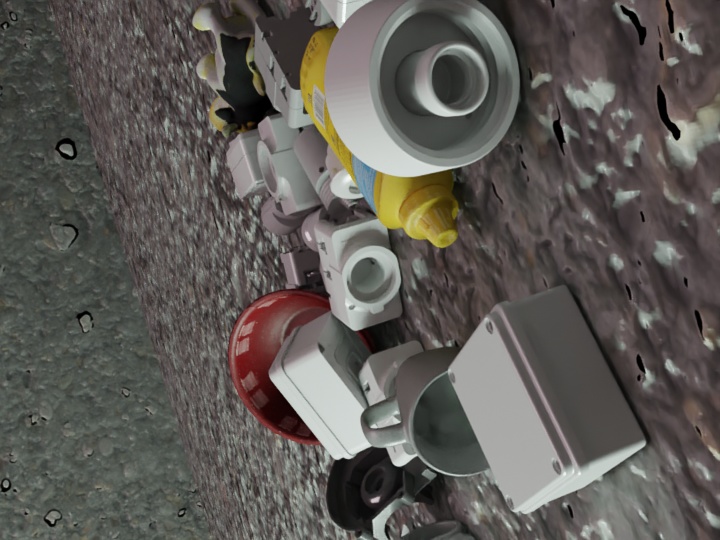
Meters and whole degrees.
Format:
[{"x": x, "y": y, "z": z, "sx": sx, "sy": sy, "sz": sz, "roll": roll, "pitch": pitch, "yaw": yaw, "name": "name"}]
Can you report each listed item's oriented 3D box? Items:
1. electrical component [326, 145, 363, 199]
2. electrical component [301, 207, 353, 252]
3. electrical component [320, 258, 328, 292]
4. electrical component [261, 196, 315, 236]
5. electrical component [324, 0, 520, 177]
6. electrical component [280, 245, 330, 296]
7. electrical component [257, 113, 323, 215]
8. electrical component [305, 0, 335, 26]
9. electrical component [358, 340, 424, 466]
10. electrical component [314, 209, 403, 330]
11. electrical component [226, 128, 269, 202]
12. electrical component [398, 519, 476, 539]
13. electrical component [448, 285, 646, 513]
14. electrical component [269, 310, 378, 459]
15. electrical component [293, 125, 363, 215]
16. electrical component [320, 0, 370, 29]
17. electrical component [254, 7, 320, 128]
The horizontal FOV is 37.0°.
[{"x": -0.008, "y": -0.092, "z": 0.871, "sx": 0.048, "sy": 0.048, "sz": 0.062, "roll": 102, "pitch": 152, "yaw": -57, "name": "electrical component"}, {"x": -0.029, "y": -0.040, "z": 0.990, "sx": 0.046, "sy": 0.040, "sz": 0.040, "roll": -33, "pitch": 75, "yaw": 67, "name": "electrical component"}, {"x": -0.010, "y": 0.013, "z": 0.977, "sx": 0.043, "sy": 0.043, "sz": 0.062, "roll": -176, "pitch": 68, "yaw": -71, "name": "electrical component"}, {"x": -0.071, "y": -0.063, "z": 1.086, "sx": 0.081, "sy": 0.043, "sz": 0.043, "roll": 153, "pitch": 100, "yaw": -72, "name": "electrical component"}, {"x": 0.041, "y": -0.107, "z": 0.615, "sx": 0.060, "sy": 0.108, "sz": 0.108, "roll": 10, "pitch": 116, "yaw": 63, "name": "electrical component"}, {"x": -0.054, "y": 0.006, "z": 1.103, "sx": 0.081, "sy": 0.042, "sz": 0.063, "roll": -179, "pitch": 74, "yaw": -71, "name": "electrical component"}, {"x": -0.059, "y": -0.100, "z": 0.996, "sx": 0.050, "sy": 0.056, "sz": 0.089, "roll": 171, "pitch": 82, "yaw": -72, "name": "electrical component"}, {"x": -0.014, "y": -0.199, "z": 0.782, "sx": 0.040, "sy": 0.046, "sz": 0.040, "roll": 163, "pitch": 90, "yaw": -72, "name": "electrical component"}, {"x": 0.040, "y": 0.111, "z": 0.906, "sx": 0.055, "sy": 0.050, "sz": 0.089, "roll": 117, "pitch": 132, "yaw": -66, "name": "electrical component"}, {"x": 0.000, "y": 0.000, "z": 0.922, "sx": 0.056, "sy": 0.050, "sz": 0.089, "roll": -147, "pitch": 43, "yaw": -65, "name": "electrical component"}, {"x": -0.096, "y": -0.112, "z": 1.083, "sx": 0.096, "sy": 0.062, "sz": 0.061, "roll": 152, "pitch": 100, "yaw": -72, "name": "electrical component"}, {"x": 0.071, "y": 0.258, "z": 0.948, "sx": 0.095, "sy": 0.054, "sz": 0.059, "roll": 164, "pitch": 88, "yaw": -72, "name": "electrical component"}, {"x": 0.110, "y": 0.081, "z": 0.660, "sx": 0.108, "sy": 0.056, "sz": 0.108, "roll": 112, "pitch": 138, "yaw": -63, "name": "electrical component"}, {"x": -0.021, "y": 0.103, "z": 0.961, "sx": 0.113, "sy": 0.057, "sz": 0.078, "roll": 53, "pitch": -155, "yaw": -15, "name": "electrical component"}, {"x": -0.022, "y": -0.083, "z": 0.921, "sx": 0.043, "sy": 0.043, "sz": 0.081, "roll": 97, "pitch": 150, "yaw": -52, "name": "electrical component"}, {"x": 0.002, "y": -0.202, "z": 0.709, "sx": 0.061, "sy": 0.062, "sz": 0.096, "roll": 96, "pitch": 151, "yaw": -51, "name": "electrical component"}, {"x": -0.053, "y": -0.170, "z": 0.919, "sx": 0.055, "sy": 0.050, "sz": 0.089, "roll": 101, "pitch": 147, "yaw": -56, "name": "electrical component"}]
